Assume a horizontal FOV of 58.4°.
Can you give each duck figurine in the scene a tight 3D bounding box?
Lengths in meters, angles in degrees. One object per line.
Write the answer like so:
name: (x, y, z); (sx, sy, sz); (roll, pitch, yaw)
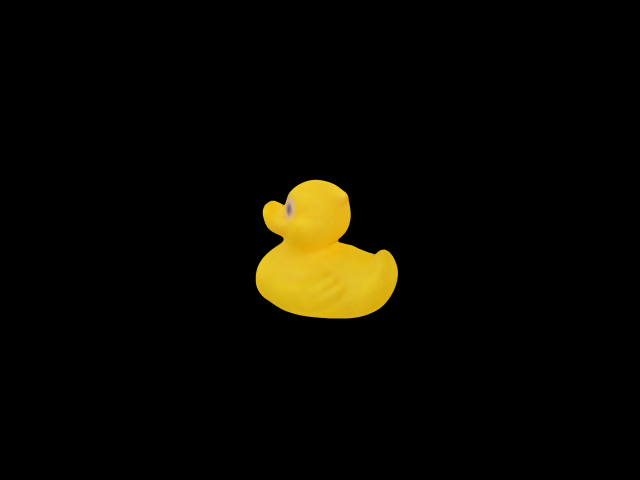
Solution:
duck figurine: (0.004, 0.001, 0.400); (0.104, 0.086, 0.078); (10, 28, 21)
